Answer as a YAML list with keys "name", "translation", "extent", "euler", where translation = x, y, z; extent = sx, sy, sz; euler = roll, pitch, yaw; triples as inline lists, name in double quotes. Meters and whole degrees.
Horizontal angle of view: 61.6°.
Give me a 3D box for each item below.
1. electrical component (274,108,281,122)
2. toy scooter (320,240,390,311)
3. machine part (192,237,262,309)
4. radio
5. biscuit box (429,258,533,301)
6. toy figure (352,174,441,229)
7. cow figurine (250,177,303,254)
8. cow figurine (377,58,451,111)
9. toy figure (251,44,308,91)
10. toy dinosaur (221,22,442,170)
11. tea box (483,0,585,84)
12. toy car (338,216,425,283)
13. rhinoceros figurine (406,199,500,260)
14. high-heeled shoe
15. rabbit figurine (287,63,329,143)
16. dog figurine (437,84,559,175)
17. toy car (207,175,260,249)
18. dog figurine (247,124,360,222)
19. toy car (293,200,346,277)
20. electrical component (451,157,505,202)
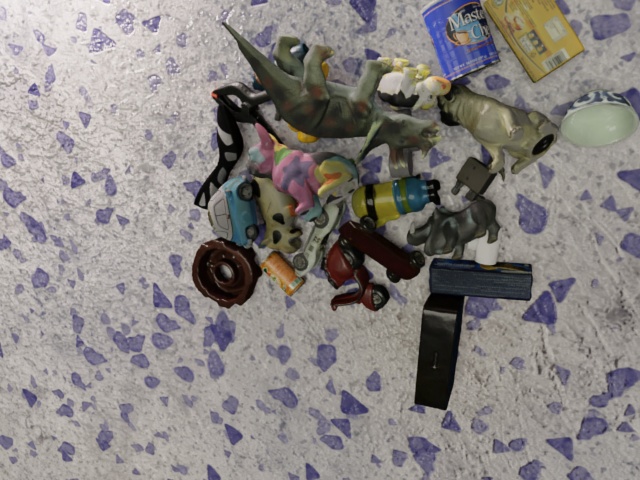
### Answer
- name: "electrical component"
  translation: [-0.068, -0.300, 1.166]
  extent: [0.063, 0.021, 0.094]
  euler: [20, 112, 15]
- name: "toy scooter"
  translation: [0.059, 0.093, 1.203]
  extent: [0.135, 0.075, 0.183]
  euler: [-29, 98, 27]
- name: "machine part"
  translation: [-0.230, 0.078, 1.319]
  extent: [0.180, 0.056, 0.179]
  euler: [6, 108, 21]
- name: "radio"
  translation: [0.253, 0.225, 1.132]
  extent: [0.073, 0.131, 0.229]
  euler: [9, 108, 19]
- name: "biscuit box"
  translation: [0.327, 0.079, 1.101]
  extent: [0.203, 0.059, 0.062]
  euler: [3, 107, 20]
- name: "toy figure"
  translation: [0.153, -0.089, 1.105]
  extent: [0.180, 0.082, 0.089]
  euler: [-11, 137, 27]
- name: "cow figurine"
  translation: [-0.099, -0.059, 1.214]
  extent: [0.127, 0.085, 0.194]
  euler: [-23, 93, 27]
- name: "cow figurine"
  translation: [0.171, -0.283, 1.020]
  extent: [0.168, 0.068, 0.098]
  euler: [43, 132, 44]
- name: "toy figure"
  translation: [-0.089, -0.362, 1.140]
  extent: [0.154, 0.057, 0.064]
  euler: [-22, 58, 27]
- name: "toy dinosaur"
  translation: [0.011, -0.243, 0.957]
  extent: [0.405, 0.131, 0.192]
  euler: [11, 107, -11]
- name: "tea box"
  translation: [0.376, -0.374, 0.948]
  extent: [0.098, 0.068, 0.169]
  euler: [-31, 91, 25]
- name: "toy car"
  translation: [0.129, 0.018, 1.135]
  extent: [0.202, 0.053, 0.089]
  euler: [34, 136, -15]
- name: "rhinoceros figurine"
  translation: [0.259, -0.021, 1.067]
  extent: [0.190, 0.073, 0.112]
  euler: [-23, 66, 37]
- name: "high-heeled shoe"
  translation: [-0.245, -0.181, 1.220]
  extent: [0.145, 0.086, 0.248]
  euler: [-8, 121, 5]
- name: "rabbit figurine"
  translation: [-0.011, -0.268, 1.071]
  extent: [0.122, 0.173, 0.162]
  euler: [7, 112, 24]
- name: "dog figurine"
  translation: [0.331, -0.228, 1.006]
  extent: [0.191, 0.172, 0.121]
  euler: [59, 135, 33]
- name: "toy car"
  translation: [-0.194, -0.058, 1.176]
  extent: [0.103, 0.109, 0.161]
  euler: [-7, 90, -16]
- name: "dog figurine"
  translation: [-0.045, -0.158, 1.103]
  extent: [0.191, 0.108, 0.219]
  euler: [-36, 78, 11]
- name: "toy car"
  translation: [-0.002, -0.004, 1.197]
  extent: [0.056, 0.073, 0.201]
  euler: [29, 113, 12]
- name: "electrical component"
  translation: [0.316, -0.119, 1.060]
  extent: [0.078, 0.045, 0.102]
  euler: [40, 116, 38]
